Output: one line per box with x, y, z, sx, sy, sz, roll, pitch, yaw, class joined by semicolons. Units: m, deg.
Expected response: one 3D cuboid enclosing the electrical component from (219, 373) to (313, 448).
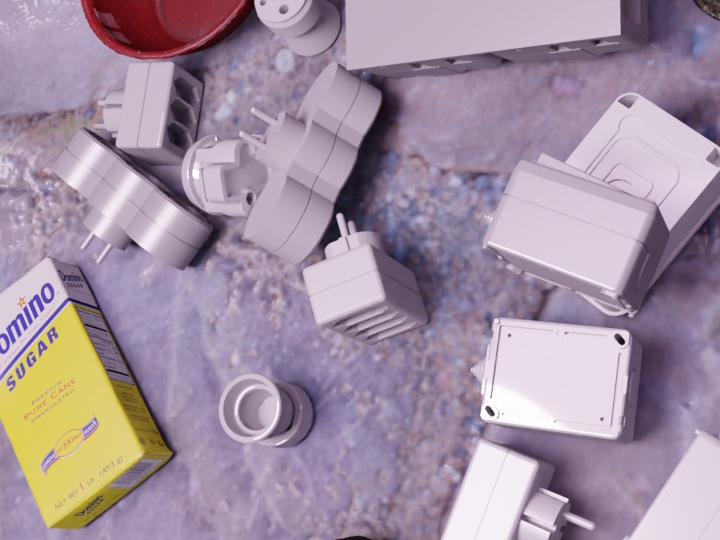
-0.060;0.093;0.705;0.045;0.055;0.045;-5;76;21;electrical component

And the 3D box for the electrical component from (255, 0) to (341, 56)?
-0.044;-0.183;0.765;0.045;0.055;0.045;-5;75;21;electrical component

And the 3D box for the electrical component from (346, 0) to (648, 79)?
0.085;-0.186;0.686;0.186;0.060;0.105;-1;91;32;electrical component

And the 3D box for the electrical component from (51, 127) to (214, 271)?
-0.177;-0.039;0.787;0.138;0.052;0.073;37;93;26;electrical component

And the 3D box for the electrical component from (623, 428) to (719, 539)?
0.196;0.133;0.586;0.061;0.062;0.096;34;92;26;electrical component

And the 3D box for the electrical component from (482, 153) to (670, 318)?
0.115;-0.023;0.592;0.096;0.062;0.061;22;87;25;electrical component

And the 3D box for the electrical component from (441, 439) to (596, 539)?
0.099;0.145;0.632;0.077;0.047;0.065;20;85;25;electrical component

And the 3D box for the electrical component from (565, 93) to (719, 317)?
0.159;-0.037;0.645;0.078;0.057;0.113;41;95;25;electrical component

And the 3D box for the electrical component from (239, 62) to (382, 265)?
-0.045;-0.080;0.712;0.052;0.074;0.138;-19;45;62;electrical component

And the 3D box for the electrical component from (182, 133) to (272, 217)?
-0.086;-0.066;0.748;0.057;0.078;0.058;4;108;41;electrical component

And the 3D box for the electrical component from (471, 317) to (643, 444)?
0.115;0.066;0.636;0.096;0.061;0.061;5;79;23;electrical component

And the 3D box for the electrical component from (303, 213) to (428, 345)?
0.000;0.000;0.687;0.047;0.083;0.075;-22;70;16;electrical component

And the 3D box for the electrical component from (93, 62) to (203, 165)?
-0.165;-0.116;0.803;0.077;0.047;0.065;3;79;22;electrical component
